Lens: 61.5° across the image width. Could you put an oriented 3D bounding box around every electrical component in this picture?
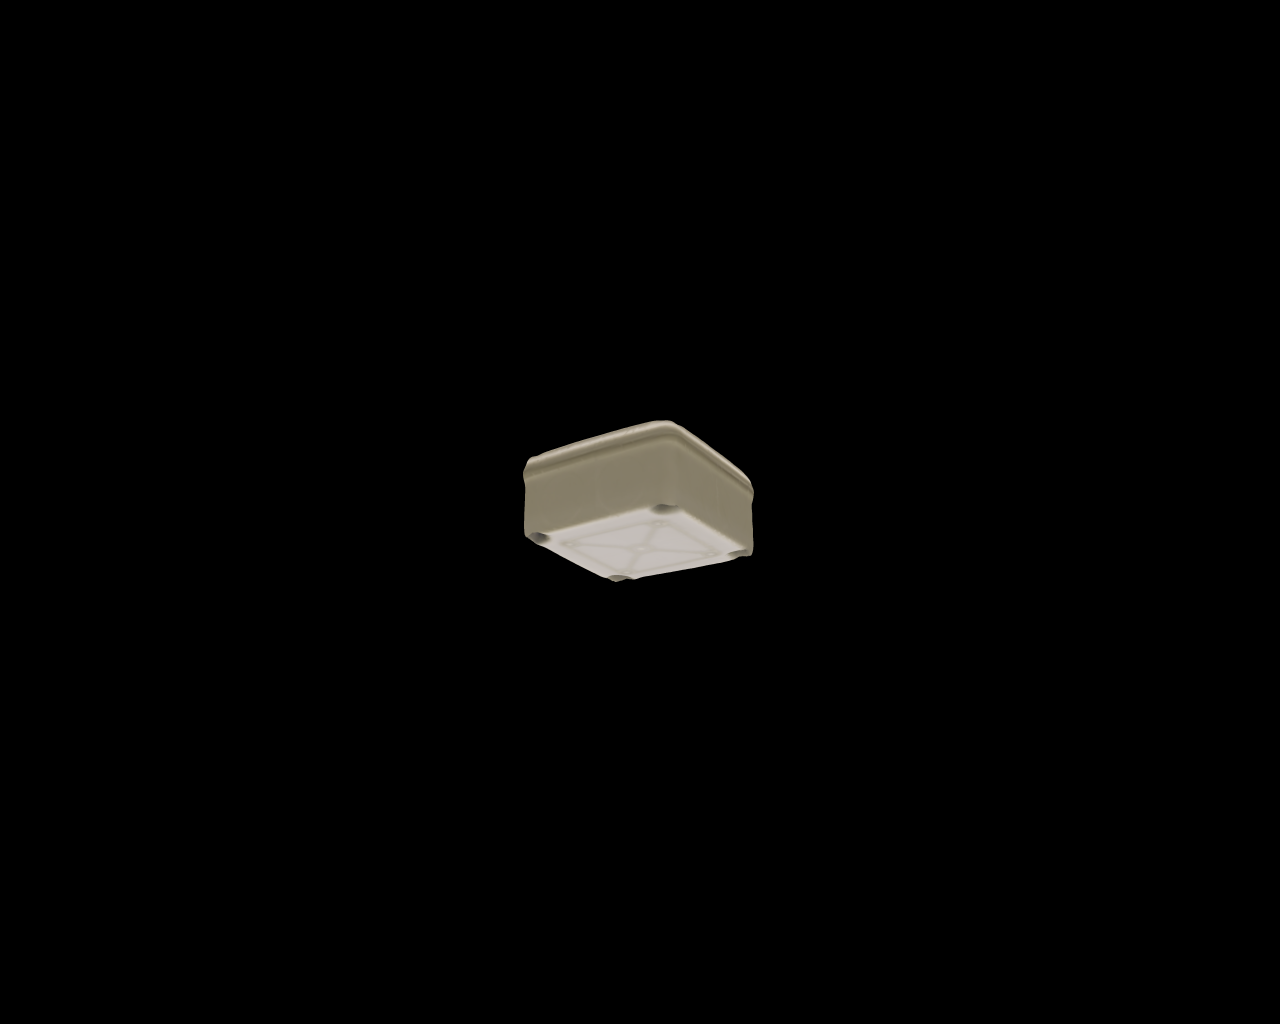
[{"bbox_3d":[0.001,-0.003,0.650,0.108,0.056,0.108,-13,-26,29],"label":"electrical component"}]
